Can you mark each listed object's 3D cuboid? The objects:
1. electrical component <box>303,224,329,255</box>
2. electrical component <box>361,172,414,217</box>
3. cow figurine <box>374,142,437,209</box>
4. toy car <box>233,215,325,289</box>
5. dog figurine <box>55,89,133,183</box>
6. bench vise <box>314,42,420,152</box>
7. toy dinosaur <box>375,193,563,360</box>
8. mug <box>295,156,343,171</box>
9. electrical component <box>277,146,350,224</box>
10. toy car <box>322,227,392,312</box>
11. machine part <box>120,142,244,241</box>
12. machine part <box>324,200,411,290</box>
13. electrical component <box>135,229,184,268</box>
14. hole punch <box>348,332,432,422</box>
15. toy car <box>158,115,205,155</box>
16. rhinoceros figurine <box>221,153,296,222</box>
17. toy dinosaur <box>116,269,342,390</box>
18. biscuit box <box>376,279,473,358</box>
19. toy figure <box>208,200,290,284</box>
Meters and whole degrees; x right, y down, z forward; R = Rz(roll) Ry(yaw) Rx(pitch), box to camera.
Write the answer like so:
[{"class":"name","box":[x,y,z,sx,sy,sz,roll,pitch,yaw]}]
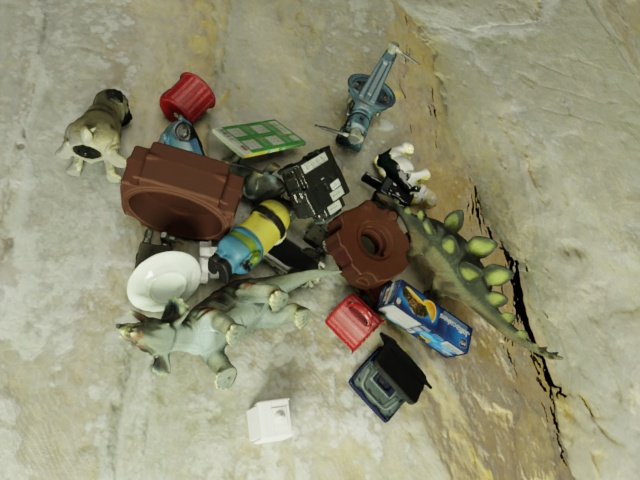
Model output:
[{"class":"electrical component","box":[-0.002,-0.003,1.120,0.063,0.021,0.094,36,60,1]},{"class":"electrical component","box":[0.140,-0.100,1.186,0.119,0.075,0.048,33,58,-6]},{"class":"cow figurine","box":[0.196,-0.136,1.226,0.098,0.068,0.167,-20,69,-20]},{"class":"toy car","box":[-0.082,0.023,1.061,0.202,0.056,0.073,34,54,-3]},{"class":"dog figurine","box":[-0.411,-0.226,1.007,0.121,0.172,0.190,13,68,-25]},{"class":"bench vise","box":[0.111,-0.324,1.202,0.129,0.240,0.224,32,43,2]},{"class":"toy dinosaur","box":[0.281,0.067,1.082,0.105,0.198,0.471,-37,79,-27]},{"class":"mug","box":[-0.006,-0.123,1.142,0.109,0.081,0.107,14,71,-27]},{"class":"electrical component","box":[-0.007,-0.102,1.055,0.115,0.058,0.134,-34,107,-36]},{"class":"toy car","box":[0.076,0.055,1.097,0.089,0.053,0.202,-30,84,-34]},{"class":"machine part","box":[-0.248,-0.076,0.966,0.201,0.201,0.087,16,63,-12]},{"class":"machine part","box":[0.098,0.009,1.066,0.179,0.056,0.179,12,64,-25]},{"class":"electrical component","box":[-0.297,0.030,0.988,0.078,0.045,0.102,17,61,-12]},{"class":"hole punch","box":[0.129,0.262,1.010,0.142,0.092,0.116,45,29,8]},{"class":"toy car","box":[-0.276,-0.154,1.063,0.103,0.109,0.161,-20,83,-3]},{"class":"rhinoceros figurine","box":[-0.126,-0.101,1.078,0.190,0.112,0.073,27,30,10]},{"class":"toy dinosaur","box":[-0.155,0.127,0.945,0.192,0.131,0.405,21,32,36]},{"class":"biscuit box","box":[0.210,0.158,1.067,0.202,0.059,0.063,34,57,-17]},{"class":"toy figure","box":[-0.122,0.000,0.968,0.082,0.089,0.180,47,53,1]}]
